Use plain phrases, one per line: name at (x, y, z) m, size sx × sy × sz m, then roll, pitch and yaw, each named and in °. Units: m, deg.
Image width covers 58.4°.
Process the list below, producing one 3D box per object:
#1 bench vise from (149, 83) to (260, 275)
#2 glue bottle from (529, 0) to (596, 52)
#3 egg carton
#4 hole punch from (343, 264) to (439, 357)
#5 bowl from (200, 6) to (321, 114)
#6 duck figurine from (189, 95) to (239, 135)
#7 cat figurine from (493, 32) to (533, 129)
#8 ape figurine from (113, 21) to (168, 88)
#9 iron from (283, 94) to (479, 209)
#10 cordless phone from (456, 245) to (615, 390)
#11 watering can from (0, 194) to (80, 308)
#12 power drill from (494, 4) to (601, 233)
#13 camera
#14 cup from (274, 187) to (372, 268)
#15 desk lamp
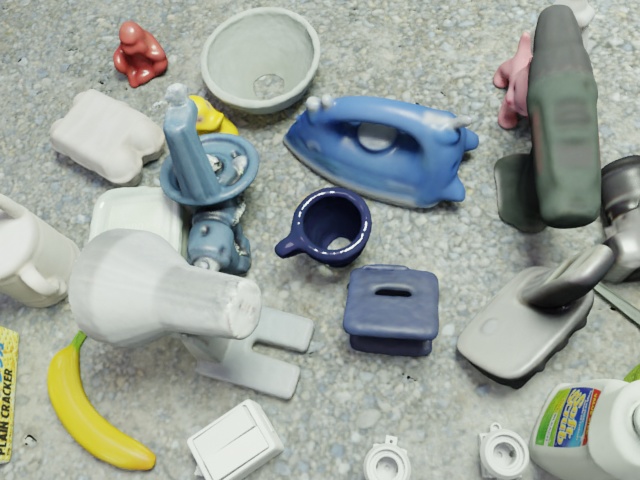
bench vise at (-0.122, -0.061, 0.656) m, size 0.121 × 0.220 × 0.207 m, roll -20°, pitch 67°, yaw -2°
glue bottle at (0.308, -0.275, 0.720) m, size 0.078 × 0.173 × 0.037 m, roll 35°, pitch 76°, yaw 19°
egg carton at (-0.292, -0.141, 0.789) m, size 0.150 × 0.069 × 0.107 m, roll 27°, pitch 73°, yaw 16°
hole punch at (0.079, 0.074, 0.648) m, size 0.108 × 0.091 × 0.101 m, roll 2°, pitch 68°, yaw 8°
bowl at (-0.078, -0.238, 0.802) m, size 0.167 × 0.075 × 0.167 m, roll -2°, pitch 68°, yaw 6°
duck figurine at (-0.168, -0.163, 0.775) m, size 0.104 × 0.086 × 0.077 m, roll 19°, pitch 71°, yaw 14°
cat figurine at (0.266, -0.201, 0.725) m, size 0.067 × 0.118 × 0.128 m, roll -3°, pitch 68°, yaw 6°
ape figurine at (-0.264, -0.277, 0.830) m, size 0.077 × 0.092 × 0.076 m, roll 11°, pitch 69°, yaw 11°
iron at (0.064, -0.132, 0.706) m, size 0.258 × 0.141 × 0.119 m, roll 13°, pitch 70°, yaw 12°
cordless phone at (0.219, 0.073, 0.582) m, size 0.094 × 0.185 × 0.148 m, roll 40°, pitch 77°, yaw 20°
watering can at (-0.379, 0.004, 0.673) m, size 0.172 × 0.194 × 0.101 m, roll 16°, pitch 71°, yaw 13°
power drill at (0.251, -0.106, 0.638) m, size 0.075 × 0.208 × 0.229 m, roll -2°, pitch 68°, yaw 6°
camera at (0.386, -0.032, 0.651) m, size 0.143 × 0.101 × 0.137 m, roll -8°, pitch 67°, yaw 3°
cup at (0.006, 0.002, 0.683) m, size 0.118 × 0.095 × 0.091 m, roll -27°, pitch 67°, yaw -5°
desk lamp at (-0.123, 0.078, 0.603) m, size 0.203 × 0.214 × 0.118 m, roll 12°, pitch 70°, yaw 11°
